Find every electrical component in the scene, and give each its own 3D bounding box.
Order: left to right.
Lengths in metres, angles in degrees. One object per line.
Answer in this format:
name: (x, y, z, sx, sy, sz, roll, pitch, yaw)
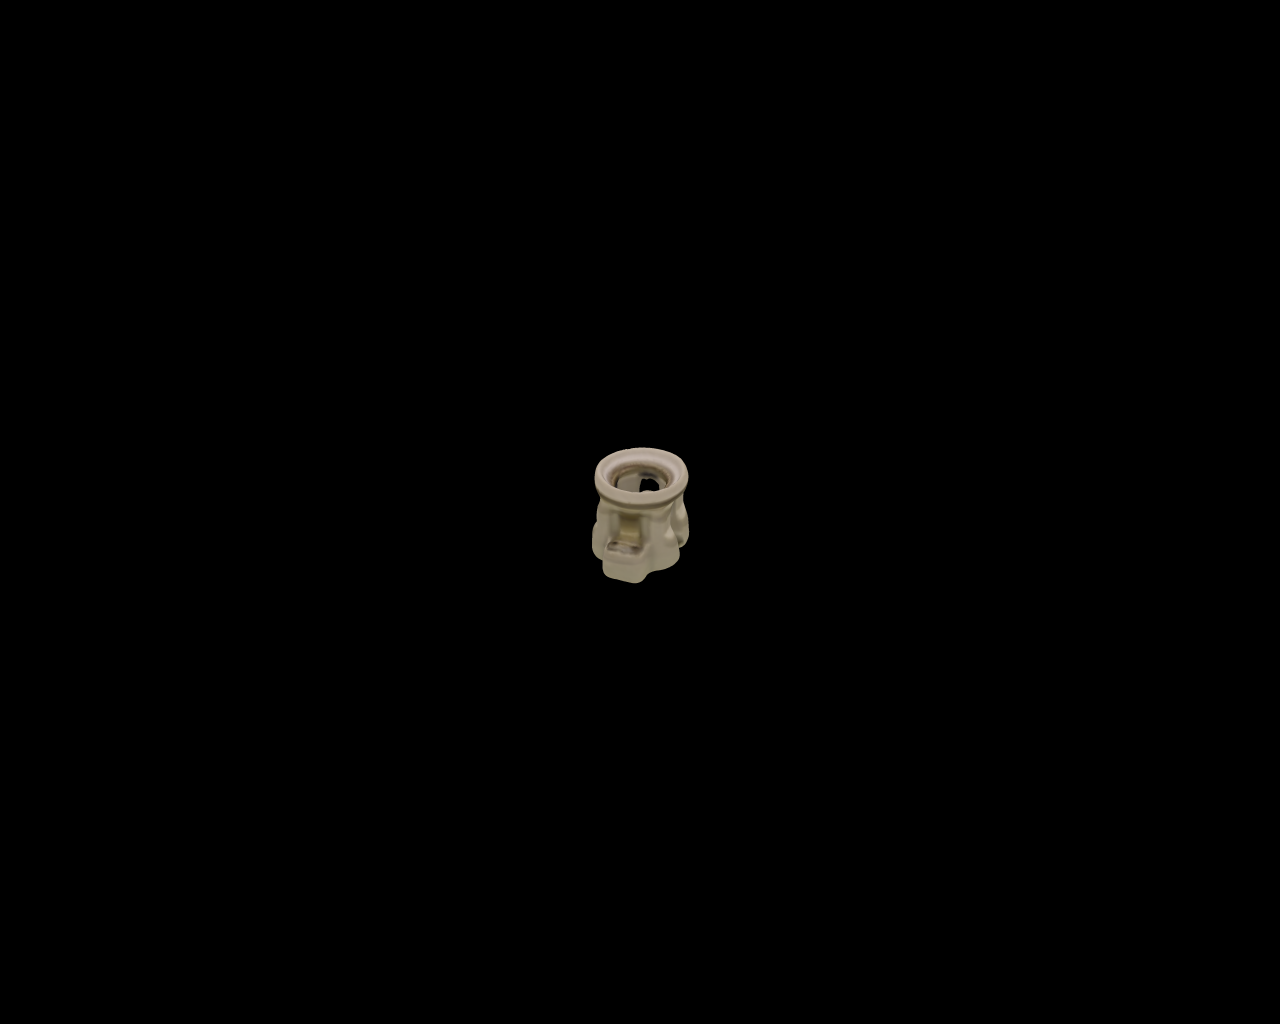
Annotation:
electrical component: (0.001, -0.003, 0.650, 0.058, 0.056, 0.078, 10, 35, 15)
